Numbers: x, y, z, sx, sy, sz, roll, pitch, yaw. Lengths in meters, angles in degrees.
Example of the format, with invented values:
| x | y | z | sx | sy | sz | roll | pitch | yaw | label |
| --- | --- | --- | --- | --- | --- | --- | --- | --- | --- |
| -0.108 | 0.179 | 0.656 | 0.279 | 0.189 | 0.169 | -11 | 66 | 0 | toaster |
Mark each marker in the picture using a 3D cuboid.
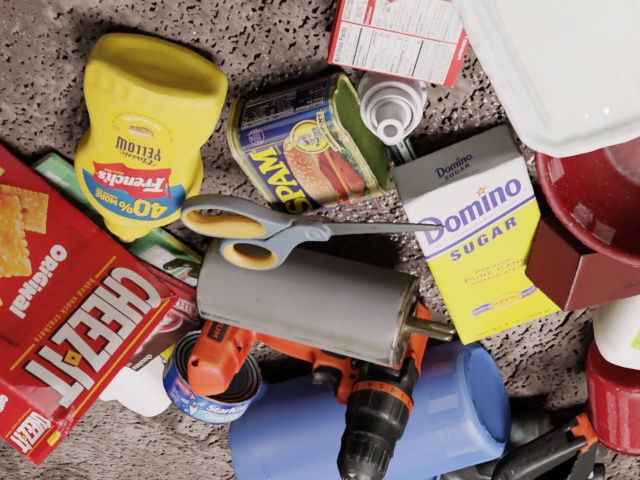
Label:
| x | y | z | sx | sy | sz | roll | pitch | yaw | label |
| --- | --- | --- | --- | --- | --- | --- | --- | --- | --- |
| 0.071 | -0.047 | 0.802 | 0.020 | 0.020 | 0.121 | -11 | 136 | 22 | marker |

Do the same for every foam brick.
| x | y | z | sx | sy | sz | roll | pitch | yaw | label |
| --- | --- | --- | --- | --- | --- | --- | --- | --- | --- |
| 0.200 | 0.013 | 0.788 | 0.078 | 0.051 | 0.053 | -9 | 127 | -27 | foam brick |

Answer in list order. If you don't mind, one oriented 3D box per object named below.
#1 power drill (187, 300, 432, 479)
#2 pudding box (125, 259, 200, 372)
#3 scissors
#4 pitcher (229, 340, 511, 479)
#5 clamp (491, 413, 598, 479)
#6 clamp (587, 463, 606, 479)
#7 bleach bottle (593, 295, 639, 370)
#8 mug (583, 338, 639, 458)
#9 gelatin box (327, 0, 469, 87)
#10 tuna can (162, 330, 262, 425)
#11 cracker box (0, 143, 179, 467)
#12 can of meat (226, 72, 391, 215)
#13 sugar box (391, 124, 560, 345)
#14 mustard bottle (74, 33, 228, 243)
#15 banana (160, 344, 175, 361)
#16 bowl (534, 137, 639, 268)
| x | y | z | sx | sy | sz | roll | pitch | yaw | label |
| --- | --- | --- | --- | --- | --- | --- | --- | --- | --- |
| -0.011 | 0.112 | 0.893 | 0.188 | 0.184 | 0.057 | 12 | 138 | 12 | power drill |
| -0.169 | 0.065 | 0.943 | 0.090 | 0.039 | 0.114 | 31 | 137 | -23 | pudding box |
| -0.005 | 0.001 | 0.780 | 0.202 | 0.016 | 0.096 | 9 | 150 | 16 | scissors |
| 0.052 | 0.182 | 0.989 | 0.243 | 0.145 | 0.149 | -19 | 147 | 26 | pitcher |
| 0.190 | 0.229 | 0.969 | 0.164 | 0.036 | 0.210 | 12 | 132 | -34 | clamp |
| 0.279 | 0.289 | 1.139 | 0.120 | 0.039 | 0.172 | 32 | 141 | -17 | clamp |
| 0.289 | 0.001 | 0.783 | 0.102 | 0.068 | 0.251 | 8 | 138 | -2 | bleach bottle |
| 0.276 | 0.130 | 0.902 | 0.093 | 0.117 | 0.081 | -31 | 133 | -15 | mug |
| 0.054 | -0.141 | 0.687 | 0.089 | 0.030 | 0.073 | 11 | 141 | -2 | gelatin box |
| -0.098 | 0.124 | 0.961 | 0.086 | 0.086 | 0.034 | 22 | 125 | -15 | tuna can |
| -0.236 | 0.036 | 0.804 | 0.213 | 0.164 | 0.072 | 41 | 134 | -5 | cracker box |
| -0.005 | -0.066 | 0.768 | 0.084 | 0.057 | 0.102 | -14 | 135 | 22 | can of meat |
| 0.125 | 0.001 | 0.812 | 0.093 | 0.048 | 0.176 | -22 | 136 | 8 | sugar box |
| -0.133 | -0.062 | 0.795 | 0.096 | 0.058 | 0.192 | 17 | 140 | -6 | mustard bottle |
| -0.099 | 0.148 | 1.056 | 0.070 | 0.037 | 0.197 | 10 | 146 | 44 | banana |
| 0.225 | -0.064 | 0.696 | 0.162 | 0.055 | 0.162 | 10 | 116 | 20 | bowl |
